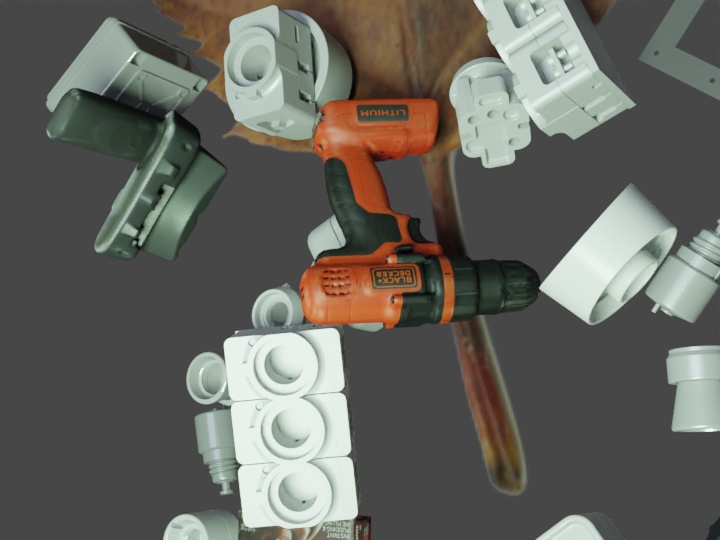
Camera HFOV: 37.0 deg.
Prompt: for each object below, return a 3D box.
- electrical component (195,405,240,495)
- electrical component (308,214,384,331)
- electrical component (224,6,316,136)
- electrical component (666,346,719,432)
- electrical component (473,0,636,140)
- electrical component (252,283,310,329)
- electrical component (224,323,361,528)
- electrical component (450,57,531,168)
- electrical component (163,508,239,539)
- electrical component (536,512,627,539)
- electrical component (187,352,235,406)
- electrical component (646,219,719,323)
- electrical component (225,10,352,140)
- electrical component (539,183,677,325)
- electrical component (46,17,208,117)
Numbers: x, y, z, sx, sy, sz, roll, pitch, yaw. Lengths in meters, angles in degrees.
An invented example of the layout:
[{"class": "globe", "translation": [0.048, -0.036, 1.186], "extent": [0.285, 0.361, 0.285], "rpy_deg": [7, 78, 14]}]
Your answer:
[{"class": "electrical component", "translation": [-0.121, 0.156, 0.939], "extent": [0.040, 0.040, 0.078], "rpy_deg": [-18, 72, 28]}, {"class": "electrical component", "translation": [0.000, 0.000, 0.886], "extent": [0.059, 0.054, 0.095], "rpy_deg": [-35, 65, 21]}, {"class": "electrical component", "translation": [-0.075, -0.164, 0.885], "extent": [0.050, 0.056, 0.089], "rpy_deg": [-11, 76, 29]}, {"class": "electrical component", "translation": [0.234, 0.082, 0.735], "extent": [0.045, 0.045, 0.055], "rpy_deg": [-8, 77, 30]}, {"class": "electrical component", "translation": [0.137, -0.181, 0.814], "extent": [0.062, 0.089, 0.150], "rpy_deg": [-31, 67, 23]}, {"class": "electrical component", "translation": [-0.059, 0.040, 0.913], "extent": [0.048, 0.055, 0.066], "rpy_deg": [-36, 65, 21]}, {"class": "electrical component", "translation": [-0.052, 0.121, 0.851], "extent": [0.089, 0.061, 0.150], "rpy_deg": [-6, 93, 4]}, {"class": "electrical component", "translation": [0.101, -0.128, 0.839], "extent": [0.058, 0.078, 0.057], "rpy_deg": [-10, 51, 5]}, {"class": "electrical component", "translation": [-0.137, 0.235, 0.931], "extent": [0.055, 0.047, 0.055], "rpy_deg": [-6, 78, 30]}, {"class": "electrical component", "translation": [0.169, 0.217, 0.742], "extent": [0.054, 0.059, 0.095], "rpy_deg": [-42, 63, 18]}, {"class": "electrical component", "translation": [-0.117, 0.096, 0.939], "extent": [0.045, 0.055, 0.045], "rpy_deg": [-6, 78, 30]}, {"class": "electrical component", "translation": [0.234, 0.000, 0.752], "extent": [0.040, 0.040, 0.078], "rpy_deg": [37, 101, 31]}, {"class": "electrical component", "translation": [-0.058, -0.166, 0.946], "extent": [0.108, 0.060, 0.108], "rpy_deg": [-6, 79, 30]}, {"class": "electrical component", "translation": [0.174, -0.012, 0.760], "extent": [0.064, 0.099, 0.099], "rpy_deg": [44, 105, 23]}, {"class": "electrical component", "translation": [-0.219, -0.169, 1.017], "extent": [0.108, 0.109, 0.056], "rpy_deg": [-47, 64, 16]}]
